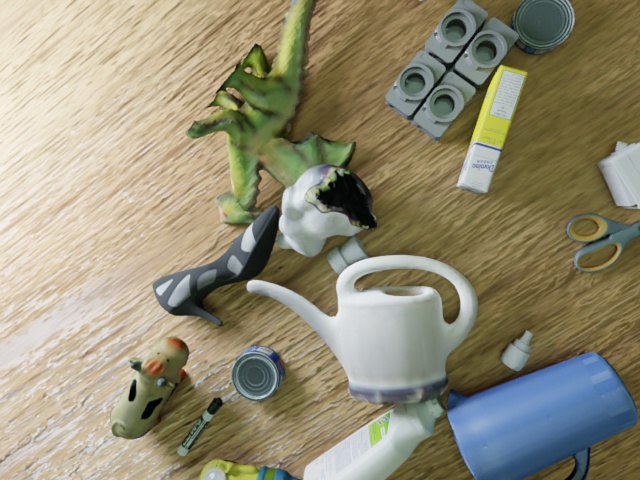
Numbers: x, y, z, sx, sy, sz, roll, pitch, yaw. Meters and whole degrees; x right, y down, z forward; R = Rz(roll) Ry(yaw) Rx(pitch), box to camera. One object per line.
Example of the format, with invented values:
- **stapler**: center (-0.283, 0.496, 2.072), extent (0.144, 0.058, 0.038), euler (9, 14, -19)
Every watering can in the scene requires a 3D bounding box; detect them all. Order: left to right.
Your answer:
- **watering can**: center (0.067, 0.140, 0.791), extent (0.347, 0.104, 0.224), euler (-6, 92, 7)

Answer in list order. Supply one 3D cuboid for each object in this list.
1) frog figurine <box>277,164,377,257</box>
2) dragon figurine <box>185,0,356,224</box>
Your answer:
- **frog figurine**: center (0.002, -0.041, 0.806), extent (0.137, 0.157, 0.125), euler (7, 66, -26)
- **dragon figurine**: center (-0.051, -0.191, 0.825), extent (0.241, 0.124, 0.408), euler (40, 100, -11)
